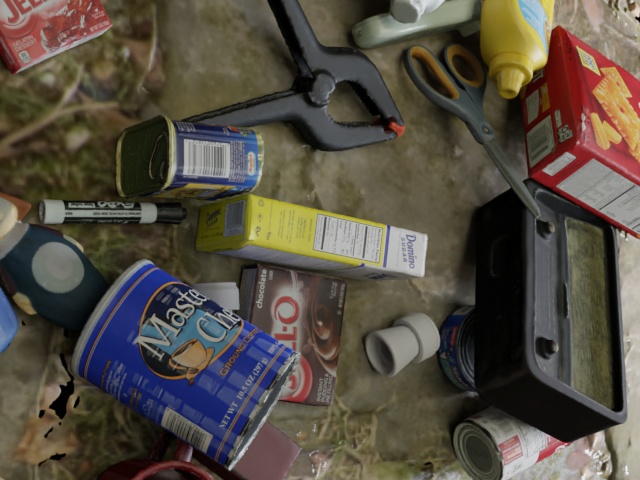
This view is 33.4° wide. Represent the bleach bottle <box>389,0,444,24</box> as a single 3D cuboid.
[{"bbox_3d":[0.107,-0.307,0.982,0.102,0.068,0.250,52,48,-46],"label":"bleach bottle"}]

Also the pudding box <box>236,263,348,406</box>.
[{"bbox_3d":[-0.029,0.082,0.916,0.089,0.039,0.113,11,80,-29],"label":"pudding box"}]

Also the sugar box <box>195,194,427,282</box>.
[{"bbox_3d":[-0.006,0.001,0.906,0.175,0.094,0.048,9,81,-31],"label":"sugar box"}]

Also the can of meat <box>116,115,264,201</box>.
[{"bbox_3d":[-0.104,-0.062,0.849,0.083,0.102,0.057,3,84,-33],"label":"can of meat"}]

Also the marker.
[{"bbox_3d":[-0.164,-0.022,0.857,0.120,0.020,0.020,0,86,-31],"label":"marker"}]

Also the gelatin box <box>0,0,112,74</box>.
[{"bbox_3d":[-0.218,-0.181,0.831,0.089,0.030,0.073,-33,102,-29],"label":"gelatin box"}]

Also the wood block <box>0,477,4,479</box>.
[{"bbox_3d":[-0.274,0.254,0.724,0.090,0.091,0.206,39,68,-22],"label":"wood block"}]

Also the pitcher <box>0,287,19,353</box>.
[{"bbox_3d":[-0.318,-0.005,0.710,0.144,0.149,0.243,-44,112,-42],"label":"pitcher"}]

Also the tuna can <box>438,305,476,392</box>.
[{"bbox_3d":[0.155,0.104,1.028,0.086,0.034,0.086,3,84,-31],"label":"tuna can"}]

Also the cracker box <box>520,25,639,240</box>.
[{"bbox_3d":[0.302,-0.098,1.078,0.213,0.072,0.164,25,47,-26],"label":"cracker box"}]

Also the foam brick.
[{"bbox_3d":[-0.066,0.171,0.880,0.078,0.053,0.051,42,66,-22],"label":"foam brick"}]

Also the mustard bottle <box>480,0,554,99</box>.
[{"bbox_3d":[0.191,-0.218,1.033,0.096,0.058,0.191,44,48,-46],"label":"mustard bottle"}]

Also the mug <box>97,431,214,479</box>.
[{"bbox_3d":[-0.127,0.201,0.822,0.093,0.082,0.117,21,75,-28],"label":"mug"}]

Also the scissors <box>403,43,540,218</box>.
[{"bbox_3d":[0.161,-0.116,1.022,0.202,0.016,0.096,47,51,5],"label":"scissors"}]

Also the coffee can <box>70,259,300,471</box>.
[{"bbox_3d":[-0.100,0.093,0.804,0.140,0.103,0.102,31,68,7],"label":"coffee can"}]

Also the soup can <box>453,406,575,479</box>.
[{"bbox_3d":[0.186,0.185,1.020,0.102,0.069,0.068,-19,96,-30],"label":"soup can"}]

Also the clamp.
[{"bbox_3d":[-0.015,-0.128,0.937,0.209,0.036,0.164,31,88,-33],"label":"clamp"}]
